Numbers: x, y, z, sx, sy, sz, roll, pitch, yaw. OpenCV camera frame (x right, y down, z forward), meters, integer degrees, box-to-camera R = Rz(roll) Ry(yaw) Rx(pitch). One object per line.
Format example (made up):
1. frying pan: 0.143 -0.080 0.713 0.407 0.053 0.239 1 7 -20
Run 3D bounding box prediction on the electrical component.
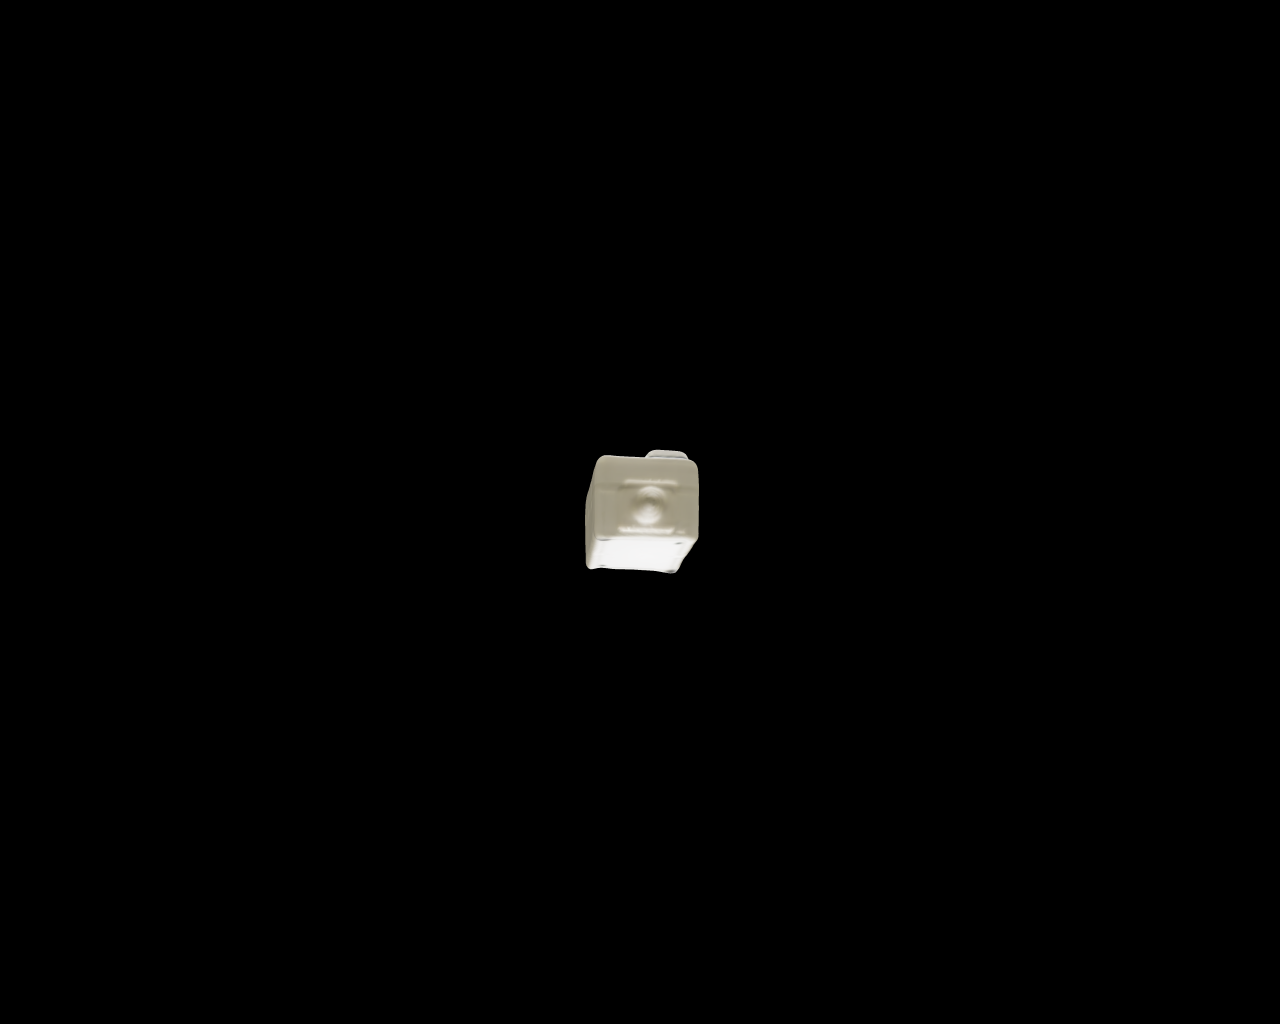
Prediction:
1. electrical component: 0.001 -0.003 0.650 0.062 0.061 0.096 2 -18 -7
